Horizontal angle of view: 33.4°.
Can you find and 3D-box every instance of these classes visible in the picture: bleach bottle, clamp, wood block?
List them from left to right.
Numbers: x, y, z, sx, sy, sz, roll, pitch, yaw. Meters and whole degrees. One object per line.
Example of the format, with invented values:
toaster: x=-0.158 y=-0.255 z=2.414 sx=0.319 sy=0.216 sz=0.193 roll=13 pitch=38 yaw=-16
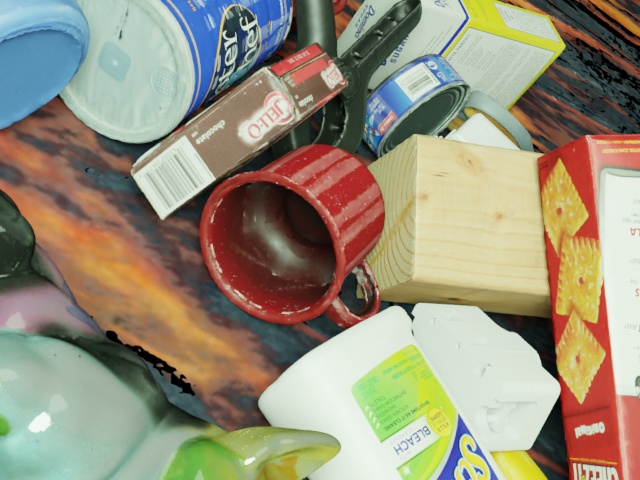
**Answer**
clamp: x=0.015 y=-0.112 z=0.723 sx=0.120 sy=0.171 sz=0.039 roll=11 pitch=3 yaw=-37
bleach bottle: x=0.076 y=0.161 z=0.568 sx=0.102 sy=0.068 sz=0.251 roll=-23 pitch=72 yaw=-47
wood block: x=0.137 y=0.000 z=0.693 sx=0.205 sy=0.091 sz=0.090 roll=7 pitch=77 yaw=-19

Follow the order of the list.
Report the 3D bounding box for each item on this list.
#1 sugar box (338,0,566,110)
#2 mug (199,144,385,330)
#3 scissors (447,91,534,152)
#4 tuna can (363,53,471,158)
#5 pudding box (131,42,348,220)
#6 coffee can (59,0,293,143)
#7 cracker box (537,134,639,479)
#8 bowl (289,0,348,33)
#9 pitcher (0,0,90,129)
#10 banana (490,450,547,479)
sugar box: x=0.105 y=-0.157 z=0.872 sx=0.175 sy=0.093 sz=0.048 roll=9 pitch=47 yaw=-34
mug: x=-0.004 y=0.001 z=0.636 sx=0.117 sy=0.093 sz=0.081 roll=51 pitch=34 yaw=0
scissors: x=0.165 y=-0.059 z=0.880 sx=0.096 sy=0.016 sz=0.201 roll=24 pitch=-14 yaw=50
tuna can: x=0.068 y=-0.097 z=0.788 sx=0.085 sy=0.086 sz=0.034 roll=-19 pitch=66 yaw=-48
pudding box: x=-0.046 y=-0.066 z=0.627 sx=0.039 sy=0.114 sz=0.090 roll=56 pitch=27 yaw=-5
coffee can: x=-0.092 y=-0.135 z=0.678 sx=0.103 sy=0.103 sz=0.140 roll=41 pitch=38 yaw=0
cracker box: x=0.222 y=0.047 z=0.625 sx=0.164 sy=0.072 sz=0.214 roll=-2 pitch=83 yaw=-15
bowl: x=-0.059 y=-0.208 z=0.814 sx=0.162 sy=0.055 sz=0.162 roll=23 pitch=41 yaw=-22
pitcher: x=-0.223 y=-0.185 z=0.589 sx=0.144 sy=0.149 sz=0.243 roll=-21 pitch=72 yaw=-49
banana: x=0.158 y=0.185 z=0.631 sx=0.198 sy=0.037 sz=0.069 roll=50 pitch=41 yaw=11
